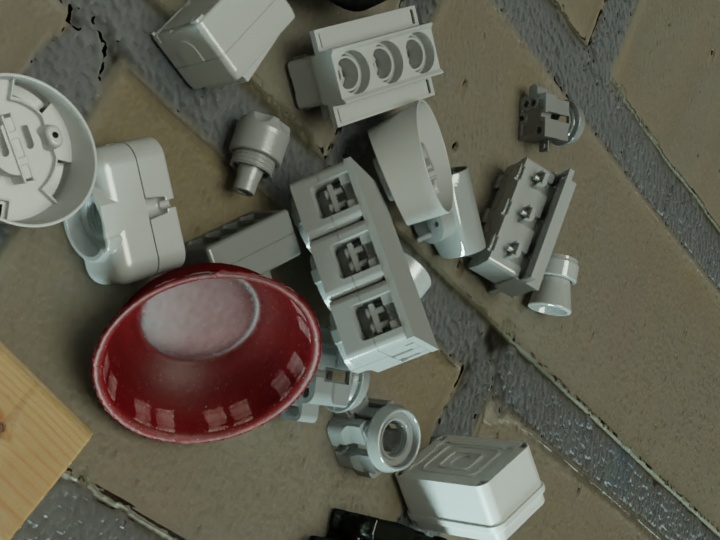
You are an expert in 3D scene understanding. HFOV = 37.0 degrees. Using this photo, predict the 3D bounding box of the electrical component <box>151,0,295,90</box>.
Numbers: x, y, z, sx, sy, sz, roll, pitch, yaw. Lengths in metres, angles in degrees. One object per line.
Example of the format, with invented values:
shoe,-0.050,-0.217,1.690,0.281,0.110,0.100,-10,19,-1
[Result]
electrical component,-0.096,-0.186,0.813,0.061,0.062,0.096,53,56,-29

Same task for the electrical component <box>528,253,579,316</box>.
electrical component,0.199,0.015,1.101,0.045,0.045,0.055,24,73,-41

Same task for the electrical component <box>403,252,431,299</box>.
electrical component,0.026,0.016,0.933,0.055,0.055,0.047,51,61,-30

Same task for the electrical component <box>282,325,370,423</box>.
electrical component,-0.030,0.086,0.877,0.057,0.058,0.078,13,80,-40

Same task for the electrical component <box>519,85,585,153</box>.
electrical component,0.196,-0.153,1.100,0.055,0.048,0.066,5,86,-36

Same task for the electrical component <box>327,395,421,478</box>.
electrical component,0.014,0.141,0.917,0.058,0.057,0.078,-33,112,-39

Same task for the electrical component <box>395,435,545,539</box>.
electrical component,0.098,0.193,0.958,0.078,0.113,0.057,-31,108,-39

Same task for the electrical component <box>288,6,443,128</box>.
electrical component,0.004,-0.171,0.906,0.121,0.063,0.078,-25,107,-41

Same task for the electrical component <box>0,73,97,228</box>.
electrical component,-0.225,-0.075,0.689,0.099,0.064,0.099,1,89,-43

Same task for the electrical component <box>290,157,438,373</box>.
electrical component,0.000,0.000,0.851,0.089,0.062,0.150,33,36,-71

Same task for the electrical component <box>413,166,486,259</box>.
electrical component,0.075,-0.048,0.986,0.079,0.043,0.077,-26,107,-40

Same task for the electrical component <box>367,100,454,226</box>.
electrical component,0.047,-0.090,0.922,0.099,0.064,0.099,-23,90,-84

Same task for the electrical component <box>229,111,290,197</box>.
electrical component,-0.082,-0.089,0.838,0.043,0.043,0.062,28,72,-40

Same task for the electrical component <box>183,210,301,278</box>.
electrical component,-0.088,0.003,0.828,0.083,0.047,0.075,-30,110,-39

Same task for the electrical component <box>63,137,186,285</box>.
electrical component,-0.168,-0.040,0.749,0.059,0.054,0.095,-20,103,-42

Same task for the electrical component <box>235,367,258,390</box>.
electrical component,-0.083,0.088,0.836,0.062,0.048,0.048,-46,120,-22

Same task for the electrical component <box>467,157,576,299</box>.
electrical component,0.156,-0.043,1.046,0.063,0.079,0.121,29,68,-16
